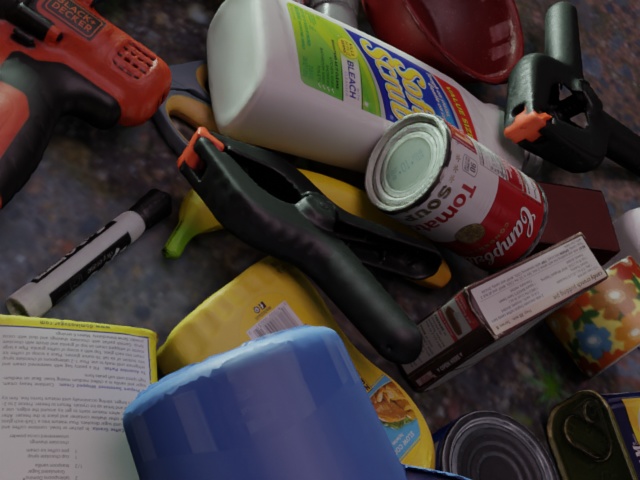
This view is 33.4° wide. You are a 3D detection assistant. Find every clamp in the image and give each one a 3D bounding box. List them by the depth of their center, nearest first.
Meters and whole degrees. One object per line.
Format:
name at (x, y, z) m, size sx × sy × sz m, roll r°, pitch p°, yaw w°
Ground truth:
clamp at (-0.004, 0.001, 0.591) m, size 0.171 × 0.039 × 0.120 m, roll 28°, pitch 21°, yaw -11°
clamp at (0.184, -0.108, 0.794) m, size 0.209 × 0.036 × 0.164 m, roll -14°, pitch 73°, yaw -54°

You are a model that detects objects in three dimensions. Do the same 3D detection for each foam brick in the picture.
foam brick at (0.158, -0.005, 0.741) m, size 0.078 × 0.053 × 0.051 m, roll 7°, pitch 58°, yaw -27°

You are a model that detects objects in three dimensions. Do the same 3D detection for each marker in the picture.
marker at (-0.124, 0.006, 0.595) m, size 0.020 × 0.020 × 0.120 m, roll 45°, pitch 49°, yaw 2°

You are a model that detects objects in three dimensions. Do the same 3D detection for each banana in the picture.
banana at (-0.006, -0.010, 0.665) m, size 0.197 × 0.037 × 0.069 m, roll 6°, pitch 76°, yaw -25°

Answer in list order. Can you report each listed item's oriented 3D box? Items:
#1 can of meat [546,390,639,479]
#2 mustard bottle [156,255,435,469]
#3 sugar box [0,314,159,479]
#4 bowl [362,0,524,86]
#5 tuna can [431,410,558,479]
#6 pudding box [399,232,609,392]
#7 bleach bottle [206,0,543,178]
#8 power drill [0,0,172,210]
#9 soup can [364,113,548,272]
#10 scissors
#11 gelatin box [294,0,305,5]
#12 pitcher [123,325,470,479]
can of meat at (0.202, 0.144, 0.669) m, size 0.083 × 0.058 × 0.102 m, roll 1°, pitch 60°, yaw -31°
mustard bottle at (0.006, 0.104, 0.581) m, size 0.191 × 0.058 × 0.096 m, roll 48°, pitch 49°, yaw 5°
sugar box at (-0.121, 0.125, 0.504) m, size 0.093 × 0.048 × 0.176 m, roll 8°, pitch 61°, yaw -26°
bowl at (0.081, -0.175, 0.788) m, size 0.161 × 0.055 × 0.162 m, roll 26°, pitch 50°, yaw -36°
tuna can at (0.097, 0.144, 0.624) m, size 0.086 × 0.034 × 0.086 m, roll 15°, pitch 54°, yaw -23°
pudding box at (0.110, 0.044, 0.657) m, size 0.113 × 0.090 × 0.039 m, roll -24°, pitch 76°, yaw -38°
bleach bottle at (0.049, -0.088, 0.718) m, size 0.250 × 0.068 × 0.102 m, roll 13°, pitch 55°, yaw -32°
power drill at (-0.196, -0.086, 0.579) m, size 0.184 × 0.057 × 0.187 m, roll 33°, pitch 55°, yaw -3°
soup can at (0.085, -0.029, 0.666) m, size 0.102 × 0.069 × 0.068 m, roll 27°, pitch 48°, yaw -38°
scissors at (-0.113, -0.115, 0.681) m, size 0.202 × 0.016 × 0.096 m, roll 39°, pitch 48°, yaw -2°
gelatin box at (-0.039, -0.192, 0.733) m, size 0.089 × 0.030 × 0.073 m, roll 59°, pitch 32°, yaw -46°
pitcher at (0.013, 0.162, 0.474) m, size 0.149 × 0.145 × 0.243 m, roll -8°, pitch 72°, yaw -55°
